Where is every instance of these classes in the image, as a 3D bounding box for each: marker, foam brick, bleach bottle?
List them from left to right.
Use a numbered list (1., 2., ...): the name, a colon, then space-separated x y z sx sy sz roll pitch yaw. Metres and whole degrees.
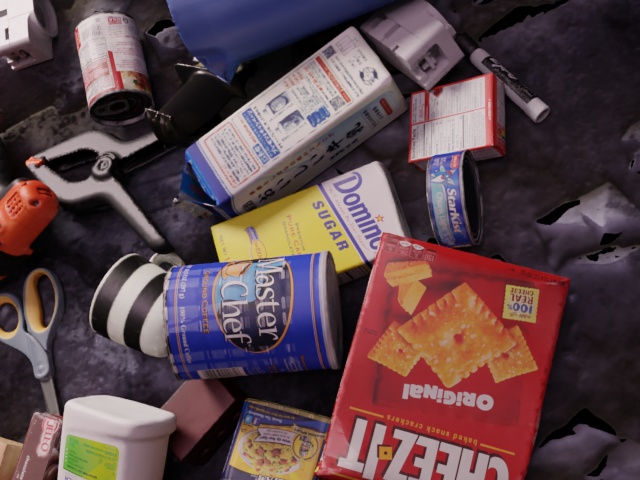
1. bleach bottle: -0.191 0.271 0.948 0.103 0.068 0.251 9 94 33
2. foam brick: -0.108 0.161 0.982 0.051 0.053 0.078 42 91 25
3. marker: 0.167 -0.154 1.000 0.020 0.020 0.121 -43 65 3

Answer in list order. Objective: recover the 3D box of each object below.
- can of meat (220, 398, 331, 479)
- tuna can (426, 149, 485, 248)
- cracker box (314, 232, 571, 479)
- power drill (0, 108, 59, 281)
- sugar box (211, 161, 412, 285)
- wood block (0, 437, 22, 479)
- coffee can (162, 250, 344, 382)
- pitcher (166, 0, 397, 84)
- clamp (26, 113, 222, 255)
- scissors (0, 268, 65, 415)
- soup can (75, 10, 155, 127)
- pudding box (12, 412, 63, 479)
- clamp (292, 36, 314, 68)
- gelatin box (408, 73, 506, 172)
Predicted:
1. can of meat: -0.031 0.192 0.943 0.102 0.057 0.084 11 76 21
2. tuna can: 0.120 -0.036 0.944 0.034 0.086 0.086 -7 72 19
3. cracker box: 0.102 0.116 0.888 0.164 0.072 0.213 15 77 4
4. power drill: -0.363 -0.040 1.121 0.185 0.057 0.188 -42 62 21
5. sugar box: -0.007 0.001 0.999 0.176 0.048 0.093 -23 69 13
6. wood block: -0.337 0.287 1.003 0.091 0.090 0.206 10 77 22
7. coffee can: -0.055 0.066 0.926 0.140 0.103 0.103 -6 72 7
8. pitcher: -0.020 -0.263 1.002 0.243 0.149 0.145 -16 29 15
9. clamp: -0.211 -0.060 1.087 0.210 0.036 0.164 -1 61 21
10. scissors: -0.295 0.127 1.078 0.096 0.016 0.202 -10 71 18
11. soup can: -0.216 -0.180 1.117 0.068 0.068 0.102 -20 68 12
12. pudding box: -0.244 0.222 0.990 0.039 0.090 0.113 14 80 25
13. clamp: -0.015 -0.247 1.084 0.120 0.039 0.172 -42 64 -1
14. gelatin box: 0.126 -0.107 0.987 0.089 0.030 0.073 -10 67 33
